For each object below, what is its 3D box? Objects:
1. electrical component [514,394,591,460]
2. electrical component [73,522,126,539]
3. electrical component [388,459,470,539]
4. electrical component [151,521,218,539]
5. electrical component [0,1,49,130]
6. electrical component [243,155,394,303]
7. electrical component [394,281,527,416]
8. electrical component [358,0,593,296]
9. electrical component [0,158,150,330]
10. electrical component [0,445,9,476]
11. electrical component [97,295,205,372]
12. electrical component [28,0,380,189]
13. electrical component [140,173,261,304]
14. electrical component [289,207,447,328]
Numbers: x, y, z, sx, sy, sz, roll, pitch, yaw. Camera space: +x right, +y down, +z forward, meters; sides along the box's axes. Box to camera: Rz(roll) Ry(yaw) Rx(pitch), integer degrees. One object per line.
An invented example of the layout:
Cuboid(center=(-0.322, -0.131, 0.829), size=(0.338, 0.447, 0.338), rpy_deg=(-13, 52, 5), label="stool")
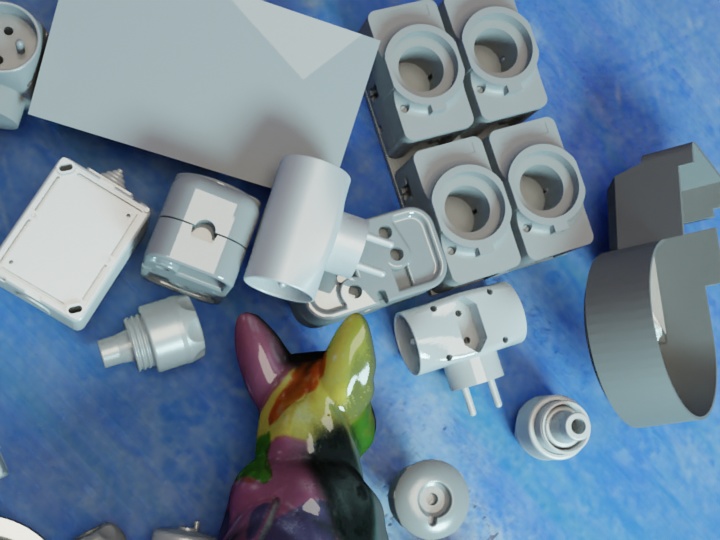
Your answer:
Cuboid(center=(0.130, 0.103, 0.704), size=(0.043, 0.062, 0.043), rpy_deg=(2, 80, -13), label="electrical component")
Cuboid(center=(-0.147, 0.183, 0.638), size=(0.035, 0.035, 0.061), rpy_deg=(-27, 91, -16), label="electrical component")
Cuboid(center=(0.038, 0.143, 0.675), size=(0.048, 0.062, 0.048), rpy_deg=(2, 80, -13), label="electrical component")
Cuboid(center=(-0.110, 0.189, 0.642), size=(0.040, 0.040, 0.078), rpy_deg=(12, 78, -12), label="electrical component")
Cuboid(center=(-0.218, -0.110, 0.647), size=(0.043, 0.077, 0.079), rpy_deg=(16, 77, -11), label="electrical component")
Cuboid(center=(-0.020, -0.018, 0.633), size=(0.079, 0.044, 0.077), rpy_deg=(18, 76, -8), label="electrical component")
Cuboid(center=(0.071, 0.055, 0.707), size=(0.077, 0.043, 0.079), rpy_deg=(-16, 85, -16), label="electrical component")
Cuboid(center=(0.075, -0.089, 0.724), size=(0.105, 0.060, 0.186), rpy_deg=(-16, 85, -16), label="electrical component")
Cuboid(center=(-0.171, -0.019, 0.651), size=(0.062, 0.061, 0.096), rpy_deg=(32, 75, -6), label="electrical component")
Cuboid(center=(-0.241, 0.076, 0.594), size=(0.056, 0.109, 0.108), rpy_deg=(-24, 87, -19), label="electrical component")
Cuboid(center=(-0.129, 0.042, 0.661), size=(0.062, 0.043, 0.043), rpy_deg=(-17, 85, -15), label="electrical component")
Cuboid(center=(-0.095, -0.121, 0.669), size=(0.186, 0.060, 0.105), rpy_deg=(17, 100, -11), label="electrical component")
Cuboid(center=(-0.096, -0.020, 0.652), size=(0.054, 0.095, 0.059), rpy_deg=(21, 76, -9), label="electrical component")
Cuboid(center=(0.000, 0.000, 0.691), size=(0.095, 0.059, 0.053), rpy_deg=(-17, 85, -16), label="electrical component")
